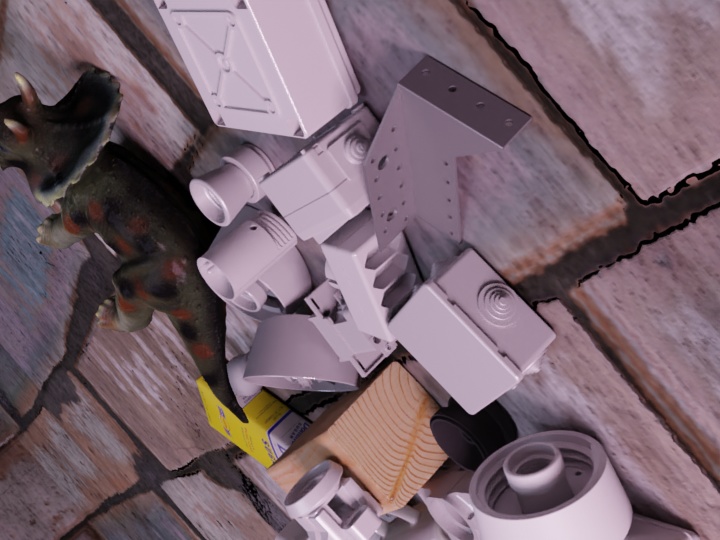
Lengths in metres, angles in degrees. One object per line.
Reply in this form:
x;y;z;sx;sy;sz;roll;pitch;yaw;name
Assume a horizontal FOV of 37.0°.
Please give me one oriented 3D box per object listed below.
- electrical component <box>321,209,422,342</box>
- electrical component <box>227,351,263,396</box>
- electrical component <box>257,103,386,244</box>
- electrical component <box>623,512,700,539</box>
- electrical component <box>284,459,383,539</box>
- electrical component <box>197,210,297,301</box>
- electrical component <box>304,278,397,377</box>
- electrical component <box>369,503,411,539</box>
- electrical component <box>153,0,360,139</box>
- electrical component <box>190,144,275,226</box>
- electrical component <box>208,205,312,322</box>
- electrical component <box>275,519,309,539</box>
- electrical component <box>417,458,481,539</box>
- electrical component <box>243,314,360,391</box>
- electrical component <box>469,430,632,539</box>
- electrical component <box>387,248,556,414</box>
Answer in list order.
0.000;0.000;0.796;0.076;0.047;0.083;17;140;46;electrical component
-0.107;0.100;1.095;0.044;0.044;0.065;50;149;-2;electrical component
-0.013;-0.062;0.717;0.061;0.062;0.096;53;153;-9;electrical component
0.182;0.230;0.767;0.109;0.056;0.108;7;99;53;electrical component
-0.024;0.192;0.871;0.057;0.058;0.078;48;154;-8;electrical component
-0.087;-0.017;0.864;0.043;0.081;0.043;35;151;23;electrical component
0.000;0.040;0.856;0.081;0.042;0.064;53;149;-11;electrical component
0.052;0.289;1.055;0.138;0.052;0.074;47;-164;3;electrical component
-0.068;-0.147;0.693;0.109;0.056;0.108;15;138;47;electrical component
-0.099;-0.067;0.845;0.045;0.055;0.045;36;151;24;electrical component
-0.088;-0.001;0.935;0.099;0.064;0.099;26;153;14;electrical component
-0.021;0.278;1.119;0.057;0.113;0.078;11;135;54;electrical component
0.123;0.224;0.892;0.150;0.062;0.089;55;153;-12;electrical component
-0.048;0.079;0.917;0.099;0.064;0.099;6;154;3;electrical component
0.128;0.155;0.748;0.108;0.108;0.060;7;126;53;electrical component
0.076;0.042;0.736;0.099;0.048;0.099;46;153;5;electrical component
